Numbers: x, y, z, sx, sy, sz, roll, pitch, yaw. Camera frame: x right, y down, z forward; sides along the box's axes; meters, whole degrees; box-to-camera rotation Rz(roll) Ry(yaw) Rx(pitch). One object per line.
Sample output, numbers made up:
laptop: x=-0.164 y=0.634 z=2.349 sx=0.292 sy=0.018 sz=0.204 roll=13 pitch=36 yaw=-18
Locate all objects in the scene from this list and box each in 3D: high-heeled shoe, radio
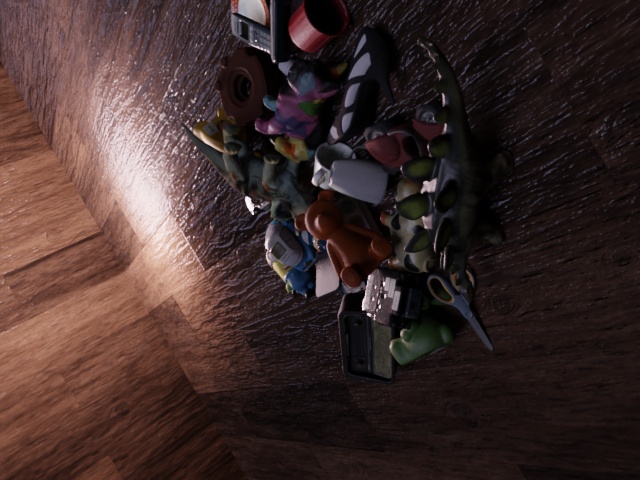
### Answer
high-heeled shoe: x=0.055 y=-0.275 z=1.001 sx=0.249 sy=0.086 sz=0.145 roll=-25 pitch=89 yaw=55
radio: x=0.116 y=0.232 z=1.268 sx=0.131 sy=0.073 sz=0.229 roll=4 pitch=123 yaw=13

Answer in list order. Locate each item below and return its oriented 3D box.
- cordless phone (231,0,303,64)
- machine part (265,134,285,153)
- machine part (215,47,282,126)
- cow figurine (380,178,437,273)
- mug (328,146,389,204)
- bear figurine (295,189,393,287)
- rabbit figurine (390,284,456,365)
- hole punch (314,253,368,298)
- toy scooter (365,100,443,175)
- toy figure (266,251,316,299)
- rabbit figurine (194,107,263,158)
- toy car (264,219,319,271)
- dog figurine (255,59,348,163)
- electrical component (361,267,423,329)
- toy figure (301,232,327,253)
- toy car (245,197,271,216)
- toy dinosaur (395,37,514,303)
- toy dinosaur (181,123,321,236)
cordless phone: x=-0.113 y=-0.446 z=1.065 sx=0.184 sy=0.089 sz=0.146 roll=33 pitch=139 yaw=30
machine part: x=-0.107 y=-0.253 z=1.263 sx=0.139 sy=0.039 sz=0.084 roll=46 pitch=149 yaw=17
machine part: x=-0.162 y=-0.342 z=1.208 sx=0.180 sy=0.056 sz=0.179 roll=14 pitch=112 yaw=38
cow figurine: x=0.181 y=-0.027 z=1.020 sx=0.127 sy=0.085 sz=0.194 roll=21 pitch=129 yaw=52
mug: x=0.074 y=-0.131 z=1.045 sx=0.081 sy=0.107 sz=0.109 roll=166 pitch=113 yaw=-80
bear figurine: x=0.041 y=-0.010 z=1.064 sx=0.196 sy=0.120 sz=0.132 roll=48 pitch=-179 yaw=6
rabbit figurine: x=0.197 y=0.152 z=1.115 sx=0.170 sy=0.121 sz=0.159 roll=64 pitch=146 yaw=20
hole punch: x=0.052 y=0.078 z=1.283 sx=0.142 sy=0.092 sz=0.116 roll=-32 pitch=55 yaw=58
toy scooter: x=0.162 y=-0.159 z=0.950 sx=0.184 sy=0.075 sz=0.135 roll=-8 pitch=108 yaw=50
toy figure: x=-0.077 y=0.084 z=1.448 sx=0.180 sy=0.082 sz=0.089 roll=47 pitch=143 yaw=15
rabbit figurine: x=-0.224 y=-0.235 z=1.389 sx=0.162 sy=0.122 sz=0.173 roll=36 pitch=155 yaw=17
toy car: x=-0.084 y=0.013 z=1.362 sx=0.162 sy=0.103 sz=0.109 roll=51 pitch=126 yaw=12
dog figurine: x=-0.017 y=-0.261 z=1.066 sx=0.219 sy=0.108 sz=0.191 roll=-19 pitch=130 yaw=43
electrical component: x=0.147 y=0.115 z=1.077 sx=0.134 sy=0.058 sz=0.114 roll=13 pitch=94 yaw=61
toy figure: x=-0.001 y=-0.003 z=1.267 sx=0.064 sy=0.058 sz=0.155 roll=49 pitch=175 yaw=-26
toy car: x=-0.141 y=-0.123 z=1.394 sx=0.202 sy=0.056 sz=0.073 roll=-30 pitch=84 yaw=55
toy dinosaur: x=0.209 y=-0.086 z=0.834 sx=0.105 sy=0.198 sz=0.470 roll=16 pitch=130 yaw=42
toy dinosaur: x=-0.147 y=-0.148 z=1.258 sx=0.405 sy=0.131 sz=0.192 roll=24 pitch=133 yaw=24
